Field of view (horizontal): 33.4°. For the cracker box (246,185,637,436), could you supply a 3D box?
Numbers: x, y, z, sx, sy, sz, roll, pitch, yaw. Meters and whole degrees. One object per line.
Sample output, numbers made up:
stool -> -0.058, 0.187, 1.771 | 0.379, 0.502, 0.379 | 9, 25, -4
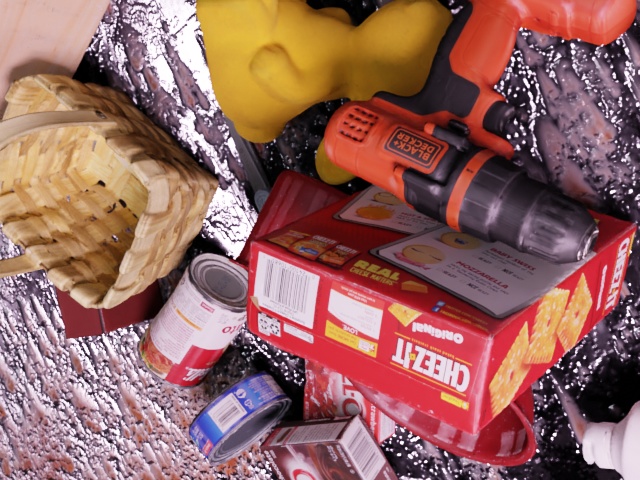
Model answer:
cracker box -> 0.081, 0.025, 0.678 | 0.164, 0.213, 0.072 | 21, 118, 30

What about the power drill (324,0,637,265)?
power drill -> 0.119, -0.089, 0.662 | 0.185, 0.057, 0.187 | 28, 74, 25

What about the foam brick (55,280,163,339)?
foam brick -> -0.188, 0.054, 0.959 | 0.051, 0.078, 0.053 | -11, 92, 36

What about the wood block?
wood block -> -0.243, -0.197, 0.900 | 0.206, 0.090, 0.091 | -50, 43, 41

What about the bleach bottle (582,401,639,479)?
bleach bottle -> 0.282, 0.130, 0.649 | 0.251, 0.068, 0.102 | -1, 121, 37

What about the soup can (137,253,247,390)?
soup can -> -0.104, 0.069, 0.910 | 0.068, 0.068, 0.102 | 46, 121, 18

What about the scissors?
scissors -> -0.026, -0.028, 0.865 | 0.096, 0.016, 0.202 | -7, 96, 34

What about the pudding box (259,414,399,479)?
pudding box -> 0.017, 0.195, 0.849 | 0.090, 0.039, 0.113 | -15, 110, 41

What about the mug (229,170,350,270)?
mug -> -0.005, 0.001, 0.789 | 0.081, 0.093, 0.117 | -64, 21, -3

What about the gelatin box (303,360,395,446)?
gelatin box -> 0.024, 0.111, 0.852 | 0.073, 0.030, 0.089 | 11, 107, 32

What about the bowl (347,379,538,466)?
bowl -> 0.090, 0.092, 0.759 | 0.162, 0.055, 0.162 | 28, 154, 15

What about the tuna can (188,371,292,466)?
tuna can -> -0.067, 0.148, 0.891 | 0.034, 0.085, 0.086 | 49, 123, 18
